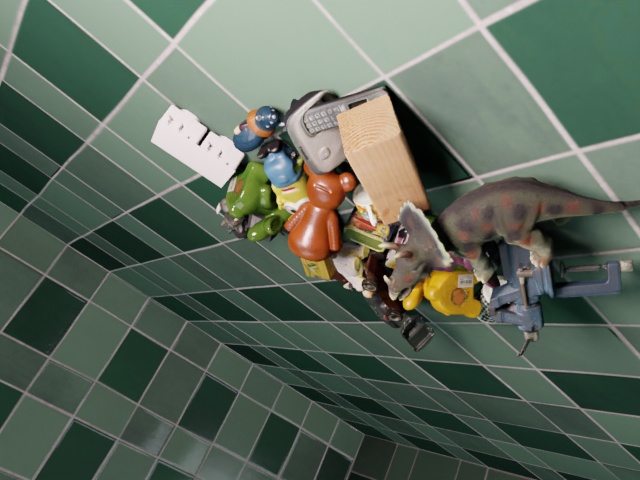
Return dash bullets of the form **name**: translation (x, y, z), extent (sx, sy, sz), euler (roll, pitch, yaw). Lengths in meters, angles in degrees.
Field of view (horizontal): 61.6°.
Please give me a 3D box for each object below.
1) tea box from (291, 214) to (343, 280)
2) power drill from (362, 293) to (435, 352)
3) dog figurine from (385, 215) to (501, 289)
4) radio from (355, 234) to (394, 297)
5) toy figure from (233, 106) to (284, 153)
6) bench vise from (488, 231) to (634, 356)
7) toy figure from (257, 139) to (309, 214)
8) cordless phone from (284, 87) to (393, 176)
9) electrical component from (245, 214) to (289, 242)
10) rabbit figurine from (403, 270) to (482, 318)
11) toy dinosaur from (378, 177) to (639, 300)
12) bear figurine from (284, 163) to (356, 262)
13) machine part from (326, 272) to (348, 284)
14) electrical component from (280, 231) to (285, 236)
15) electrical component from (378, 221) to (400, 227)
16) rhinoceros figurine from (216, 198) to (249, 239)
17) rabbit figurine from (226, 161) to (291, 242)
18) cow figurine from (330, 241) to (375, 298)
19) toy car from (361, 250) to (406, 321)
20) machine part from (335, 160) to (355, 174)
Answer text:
- **tea box**: translation (-0.003, -0.004, 1.235), extent (0.068, 0.098, 0.169), euler (9, 130, 31)
- **power drill**: translation (0.215, 0.210, 1.453), extent (0.231, 0.086, 0.207), euler (51, 178, -35)
- **dog figurine**: translation (0.261, 0.032, 1.087), extent (0.219, 0.108, 0.191), euler (24, 151, 0)
- **radio**: translation (0.157, 0.067, 1.298), extent (0.131, 0.073, 0.229), euler (17, 152, 22)
- **toy figure**: translation (-0.122, -0.218, 1.037), extent (0.154, 0.064, 0.057), euler (-27, 85, 55)
- **bench vise**: translation (0.419, 0.078, 0.951), extent (0.241, 0.223, 0.129), euler (-7, -178, 25)
- **toy figure**: translation (-0.060, -0.131, 1.120), extent (0.082, 0.089, 0.180), euler (8, 140, 42)
- **cordless phone**: translation (0.045, -0.194, 0.913), extent (0.184, 0.089, 0.146), euler (-9, 140, 24)
- **electrical component**: translation (-0.120, -0.037, 1.320), extent (0.119, 0.048, 0.074), euler (28, 126, 11)
- **rabbit figurine**: translation (0.260, 0.110, 1.200), extent (0.173, 0.162, 0.121), euler (-140, 39, -74)
- **toy dinosaur**: translation (0.279, -0.033, 0.859), extent (0.405, 0.131, 0.192), euler (-28, 138, 26)
- **bear figurine**: translation (0.003, -0.061, 1.069), extent (0.120, 0.195, 0.132), euler (18, -164, 9)
- **machine part**: translation (0.026, 0.047, 1.406), extent (0.179, 0.056, 0.179), euler (22, 153, 12)
- **electrical component**: translation (-0.072, -0.036, 1.351), extent (0.102, 0.045, 0.078), euler (20, 156, 14)
- **electrical component**: translation (0.151, -0.056, 1.069), extent (0.021, 0.063, 0.094), euler (43, 157, -31)
- **rhinoceros figurine**: translation (-0.209, -0.063, 1.359), extent (0.073, 0.112, 0.190), euler (24, 163, 11)
- **rabbit figurine**: translation (-0.117, -0.079, 1.222), extent (0.170, 0.159, 0.121), euler (24, 150, -32)
- **cow figurine**: translation (0.074, 0.069, 1.219), extent (0.098, 0.068, 0.167), euler (17, 149, 33)
- **toy car**: translation (0.140, 0.102, 1.184), extent (0.053, 0.089, 0.202), euler (-4, 145, 34)
- **machine part**: translation (0.057, -0.146, 1.026), extent (0.139, 0.039, 0.084), euler (22, 147, 14)
